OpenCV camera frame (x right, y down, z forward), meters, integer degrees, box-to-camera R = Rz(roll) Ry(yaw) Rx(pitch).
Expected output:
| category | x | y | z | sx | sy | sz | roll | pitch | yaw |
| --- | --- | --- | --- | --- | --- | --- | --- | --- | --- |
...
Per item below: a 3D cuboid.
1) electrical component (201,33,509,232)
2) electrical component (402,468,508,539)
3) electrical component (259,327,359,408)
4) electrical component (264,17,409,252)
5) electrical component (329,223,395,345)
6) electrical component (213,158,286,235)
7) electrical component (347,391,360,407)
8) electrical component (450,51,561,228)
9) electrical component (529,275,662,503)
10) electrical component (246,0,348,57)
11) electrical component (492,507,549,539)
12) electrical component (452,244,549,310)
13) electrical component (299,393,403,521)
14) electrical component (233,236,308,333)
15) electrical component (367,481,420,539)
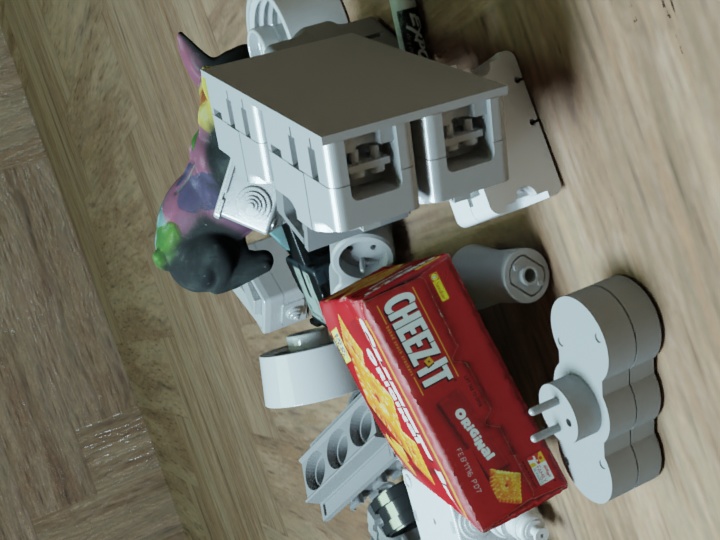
| category | x | y | z | sx | sy | sz | roll | pitch | yaw |
| --- | --- | --- | --- | --- | --- | --- | --- | --- | --- |
| electrical component | -0.008 | -0.082 | 0.621 | 0.186 | 0.105 | 0.060 | 37 | 141 | 57 |
| electrical component | 0.081 | 0.199 | 0.886 | 0.100 | 0.048 | 0.099 | -15 | 91 | 68 |
| electrical component | -0.044 | 0.088 | 1.025 | 0.108 | 0.108 | 0.060 | 173 | 83 | -69 |
| electrical component | -0.016 | -0.101 | 0.794 | 0.061 | 0.089 | 0.150 | 51 | 152 | 41 |
| electrical component | 0.000 | 0.000 | 0.907 | 0.073 | 0.052 | 0.138 | -96 | 4 | -48 |
| electrical component | -0.071 | -0.082 | 0.885 | 0.048 | 0.100 | 0.099 | 23 | 110 | 9 |
| electrical component | 0.006 | 0.143 | 1.037 | 0.044 | 0.044 | 0.065 | 62 | 163 | 19 |
| electrical component | 0.074 | -0.076 | 0.646 | 0.089 | 0.050 | 0.056 | 70 | 160 | 1 |
| electrical component | 0.128 | 0.076 | 0.617 | 0.052 | 0.074 | 0.138 | 39 | 144 | 54 |
| electrical component | -0.055 | -0.180 | 0.860 | 0.108 | 0.060 | 0.108 | 52 | 153 | 40 |
| electrical component | 0.113 | 0.181 | 0.802 | 0.078 | 0.040 | 0.040 | 27 | 134 | 61 |
| electrical component | 0.091 | 0.004 | 0.694 | 0.065 | 0.044 | 0.044 | -3 | 106 | 64 |
| electrical component | 0.004 | 0.163 | 0.966 | 0.121 | 0.063 | 0.078 | -49 | 41 | 39 |
| electrical component | -0.096 | 0.021 | 1.151 | 0.096 | 0.061 | 0.061 | 57 | 156 | 31 |
| electrical component | 0.038 | 0.252 | 1.034 | 0.078 | 0.058 | 0.057 | 49 | 148 | 44 |
